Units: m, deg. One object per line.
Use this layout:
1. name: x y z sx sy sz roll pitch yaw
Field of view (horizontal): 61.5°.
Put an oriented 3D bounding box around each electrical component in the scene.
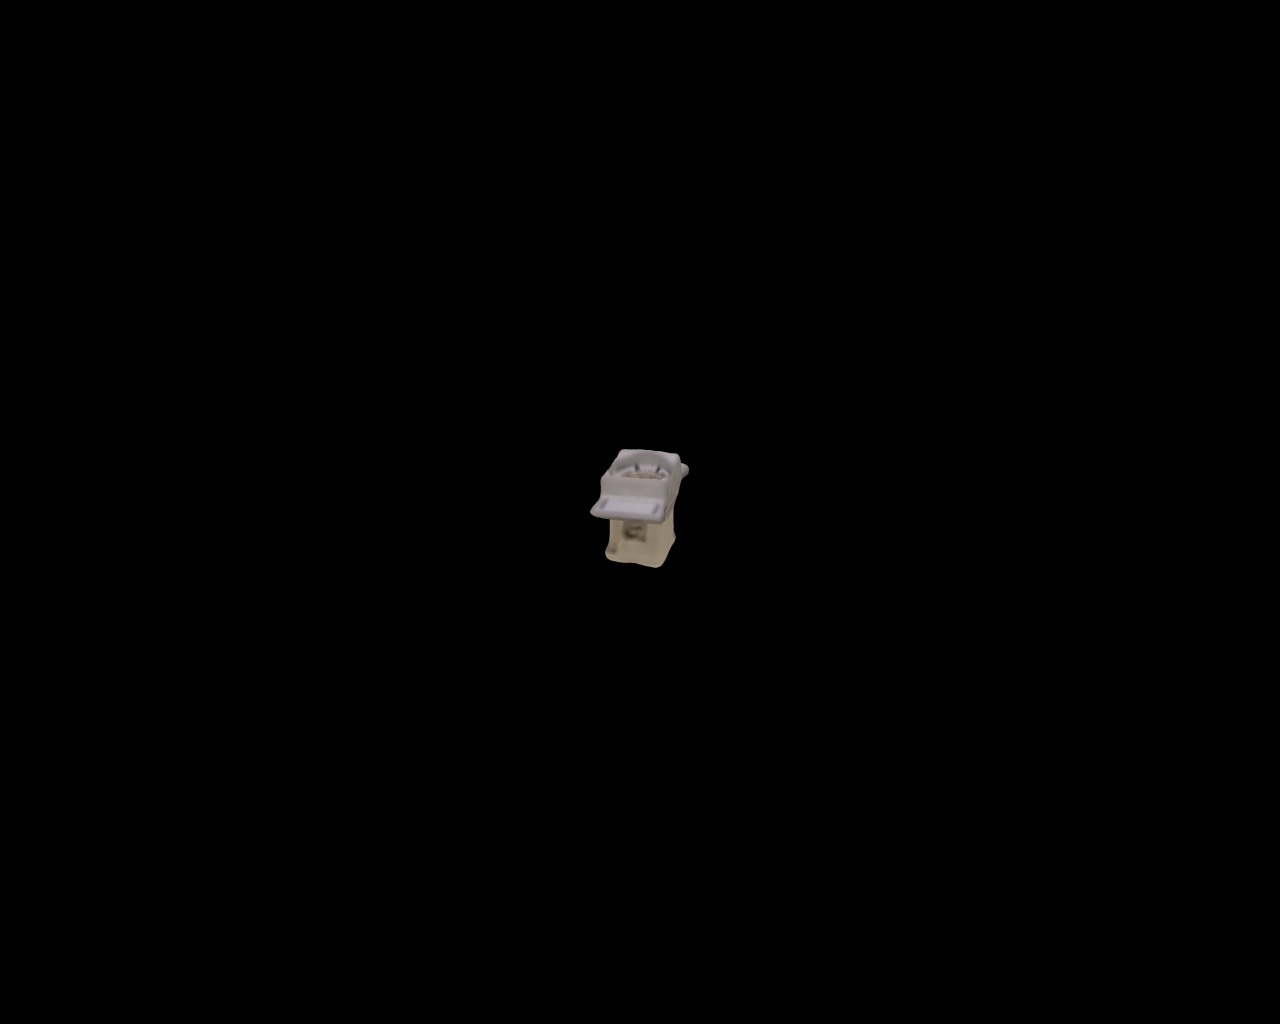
1. electrical component: 0.001 -0.003 0.650 0.042 0.063 0.081 7 27 14
